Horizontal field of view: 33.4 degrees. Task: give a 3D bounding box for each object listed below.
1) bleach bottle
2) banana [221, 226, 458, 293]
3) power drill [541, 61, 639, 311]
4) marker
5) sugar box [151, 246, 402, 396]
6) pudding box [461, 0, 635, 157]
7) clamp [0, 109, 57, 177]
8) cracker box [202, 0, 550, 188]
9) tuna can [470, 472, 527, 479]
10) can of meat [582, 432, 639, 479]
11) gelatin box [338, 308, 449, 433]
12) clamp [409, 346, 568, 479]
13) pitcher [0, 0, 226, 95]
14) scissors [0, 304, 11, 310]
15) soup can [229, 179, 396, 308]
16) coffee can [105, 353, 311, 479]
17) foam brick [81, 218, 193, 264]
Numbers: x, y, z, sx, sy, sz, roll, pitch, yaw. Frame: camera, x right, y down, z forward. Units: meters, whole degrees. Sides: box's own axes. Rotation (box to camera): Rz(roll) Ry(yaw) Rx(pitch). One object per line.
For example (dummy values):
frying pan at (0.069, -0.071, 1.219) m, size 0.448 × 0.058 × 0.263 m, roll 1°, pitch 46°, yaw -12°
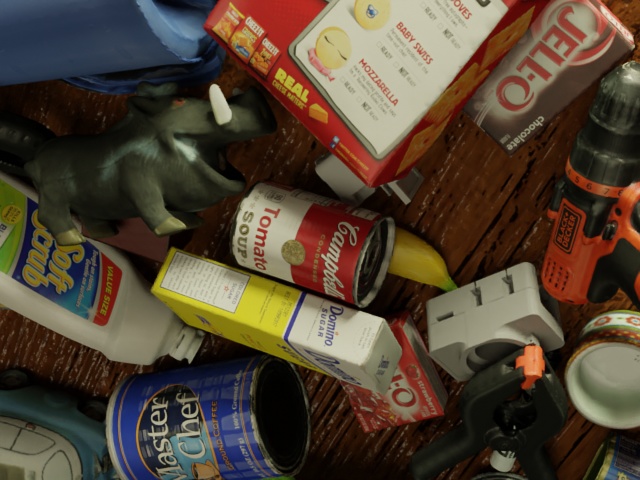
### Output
bleach bottle at (-0.207, 0.024, 0.881) m, size 0.251 × 0.102 × 0.068 m, roll 29°, pitch 156°, yaw -4°
banana at (0.011, 0.013, 0.825) m, size 0.198 × 0.037 × 0.070 m, roll 7°, pitch 116°, yaw 16°
power drill at (0.228, 0.001, 0.680) m, size 0.188 × 0.057 × 0.184 m, roll 46°, pitch 143°, yaw 40°
marker at (0.162, 0.133, 0.843) m, size 0.020 × 0.020 × 0.121 m, roll 21°, pitch 120°, yaw 8°
sugar box at (-0.031, 0.063, 0.808) m, size 0.176 × 0.093 × 0.048 m, roll 20°, pitch 76°, yaw 20°
pudding box at (0.137, -0.126, 0.712) m, size 0.090 × 0.039 × 0.114 m, roll 43°, pitch 121°, yaw -6°
clamp at (-0.276, -0.086, 0.802) m, size 0.165 × 0.209 × 0.036 m, roll 1°, pitch 73°, yaw 32°
cracker box at (0.049, -0.166, 0.677) m, size 0.164 × 0.072 × 0.214 m, roll 45°, pitch 116°, yaw 13°
tuna can at (0.150, 0.228, 0.855) m, size 0.086 × 0.086 × 0.034 m, roll 15°, pitch 121°, yaw 11°
can of meat at (0.246, 0.208, 0.830) m, size 0.084 × 0.057 × 0.102 m, roll 22°, pitch 120°, yaw 9°
gelatin box at (0.053, 0.107, 0.861) m, size 0.073 × 0.030 × 0.089 m, roll -18°, pitch 108°, yaw 25°
clamp at (0.129, 0.143, 0.805) m, size 0.120 × 0.039 × 0.171 m, roll 0°, pitch 132°, yaw 3°
pitcher at (-0.192, -0.168, 0.764) m, size 0.243 × 0.144 × 0.149 m, roll -6°, pitch 101°, yaw 25°
scissors at (-0.227, 0.056, 0.940) m, size 0.202 × 0.016 × 0.096 m, roll 38°, pitch 122°, yaw -2°
soup can at (-0.005, 0.001, 0.768) m, size 0.102 × 0.068 × 0.068 m, roll 18°, pitch 120°, yaw 20°
coffee can at (-0.092, 0.153, 0.891) m, size 0.140 × 0.102 × 0.103 m, roll -12°, pitch 111°, yaw 23°
foam brick at (-0.144, -0.023, 0.851) m, size 0.078 × 0.053 × 0.051 m, roll 19°, pitch 120°, yaw 10°
